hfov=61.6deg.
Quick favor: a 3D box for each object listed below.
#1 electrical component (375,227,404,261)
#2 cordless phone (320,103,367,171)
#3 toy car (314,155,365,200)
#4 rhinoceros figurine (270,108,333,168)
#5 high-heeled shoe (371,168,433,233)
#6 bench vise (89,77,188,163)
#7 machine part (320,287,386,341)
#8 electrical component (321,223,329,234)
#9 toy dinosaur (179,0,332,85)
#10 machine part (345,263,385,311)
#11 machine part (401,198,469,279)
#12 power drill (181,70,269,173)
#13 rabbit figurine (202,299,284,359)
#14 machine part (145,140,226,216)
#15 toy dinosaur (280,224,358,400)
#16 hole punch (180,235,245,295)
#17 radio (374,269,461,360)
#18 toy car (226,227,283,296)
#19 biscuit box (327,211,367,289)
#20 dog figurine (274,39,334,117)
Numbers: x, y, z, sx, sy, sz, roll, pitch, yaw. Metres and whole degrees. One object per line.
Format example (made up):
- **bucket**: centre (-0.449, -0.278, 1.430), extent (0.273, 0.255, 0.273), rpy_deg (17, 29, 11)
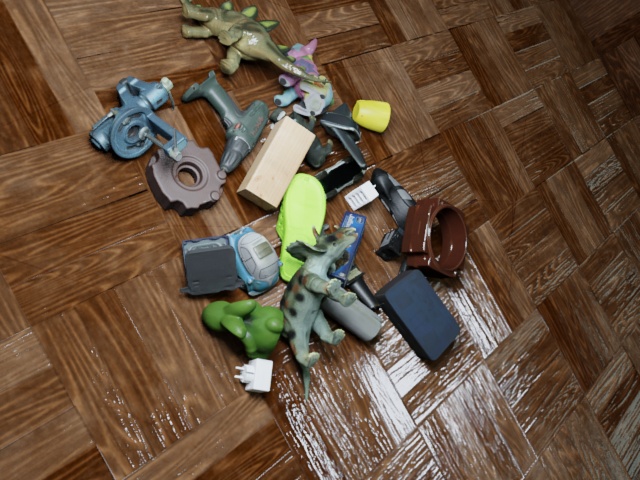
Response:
- **electrical component**: centre (0.212, -0.002, 1.499), extent (0.047, 0.075, 0.119), rpy_deg (40, 61, -14)
- **cordless phone**: centre (0.084, -0.263, 1.454), extent (0.089, 0.146, 0.184), rpy_deg (-32, 81, 7)
- **toy car**: centre (0.049, -0.170, 1.468), extent (0.202, 0.056, 0.073), rpy_deg (-35, 100, -35)
- **rhinoceros figurine**: centre (-0.054, -0.275, 1.433), extent (0.190, 0.073, 0.112), rpy_deg (47, 61, -10)
- **high-heeled shoe**: centre (0.239, -0.111, 1.578), extent (0.248, 0.086, 0.145), rpy_deg (38, 23, -37)
- **bench vise**: centre (-0.367, -0.249, 1.163), extent (0.241, 0.128, 0.223), rpy_deg (35, 59, 22)
- **machine part**: centre (0.071, 0.178, 1.344), extent (0.243, 0.079, 0.079), rpy_deg (37, 57, -17)
- **electrical component**: centre (-0.003, -0.004, 1.395), extent (0.094, 0.021, 0.063), rpy_deg (-32, 92, -36)
- **toy dinosaur**: centre (-0.187, -0.511, 1.363), extent (0.471, 0.105, 0.198), rpy_deg (41, 52, 9)
- **machine part**: centre (0.110, 0.128, 1.405), extent (0.139, 0.039, 0.084), rpy_deg (50, 45, 8)
- **machine part**: centre (0.325, -0.003, 1.490), extent (0.201, 0.087, 0.201), rpy_deg (24, 72, -41)
- **power drill**: centre (-0.236, -0.299, 1.316), extent (0.207, 0.086, 0.232), rpy_deg (41, 55, -10)
- **rabbit figurine**: centre (-0.172, 0.184, 1.158), extent (0.170, 0.159, 0.121), rpy_deg (16, 74, -11)
- **machine part**: centre (-0.305, -0.144, 1.231), extent (0.179, 0.056, 0.179), rpy_deg (11, 67, -28)
- **toy dinosaur**: centre (-0.033, 0.152, 1.238), extent (0.131, 0.192, 0.404), rpy_deg (9, 108, -46)
- **hole punch**: centre (-0.243, 0.052, 1.178), extent (0.142, 0.092, 0.115), rpy_deg (-8, 117, -19)
- **radio**: centre (0.265, 0.198, 1.446), extent (0.131, 0.073, 0.229), rpy_deg (-39, 98, -20)
- **toy car**: centre (-0.146, 0.040, 1.239), extent (0.109, 0.103, 0.161), rpy_deg (-27, 91, -37)
- **biscuit box**: centre (0.064, 0.023, 1.393), extent (0.063, 0.059, 0.203), rpy_deg (17, 59, 7)
- **dog figurine**: centre (-0.031, -0.454, 1.474), extent (0.192, 0.108, 0.219), rpy_deg (20, 54, 4)
